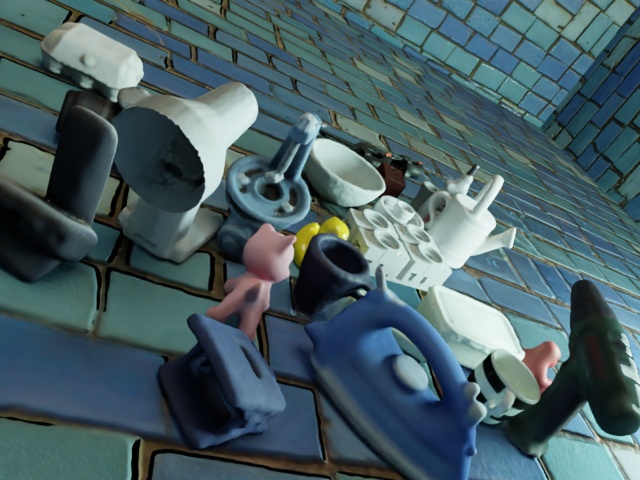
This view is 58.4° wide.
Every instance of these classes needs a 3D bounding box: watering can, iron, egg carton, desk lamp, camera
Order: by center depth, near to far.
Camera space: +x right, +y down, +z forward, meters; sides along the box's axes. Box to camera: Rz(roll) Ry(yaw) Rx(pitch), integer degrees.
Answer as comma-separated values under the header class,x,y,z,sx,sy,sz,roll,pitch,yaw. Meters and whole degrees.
class,x,y,z,sx,sy,sz,roll,pitch,yaw
iron,0.106,0.159,0.655,0.257,0.141,0.119,47,30,22
desk lamp,-0.159,-0.083,0.671,0.118,0.213,0.203,35,28,2
camera,-0.282,-0.170,0.795,0.137,0.100,0.143,19,31,-26
egg carton,-0.365,-0.289,0.926,0.151,0.069,0.107,25,29,-18
watering can,0.301,-0.042,1.123,0.173,0.194,0.101,27,29,-14

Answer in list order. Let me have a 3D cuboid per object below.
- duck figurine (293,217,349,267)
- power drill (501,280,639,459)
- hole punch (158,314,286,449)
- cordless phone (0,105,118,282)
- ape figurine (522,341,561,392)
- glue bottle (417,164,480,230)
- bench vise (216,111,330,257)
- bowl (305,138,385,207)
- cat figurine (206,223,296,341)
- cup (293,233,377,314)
class,x,y,z,sx,sy,sz,roll,pitch,yaw
duck figurine,0.008,0.003,0.853,0.078,0.086,0.104,13,34,-34
power drill,0.338,0.188,0.787,0.076,0.208,0.229,26,29,-16
hole punch,-0.086,0.127,0.552,0.101,0.091,0.108,1,42,-46
cordless phone,-0.273,-0.067,0.554,0.148,0.185,0.094,31,28,-7
ape figurine,0.342,0.197,0.902,0.076,0.092,0.077,21,30,-23
glue bottle,0.273,-0.089,1.188,0.078,0.173,0.037,26,29,-15
bench vise,-0.062,-0.102,0.798,0.122,0.219,0.207,24,29,-18
bowl,0.035,-0.114,1.077,0.168,0.074,0.167,26,29,-15
cat figurine,-0.070,0.039,0.678,0.067,0.117,0.128,30,28,-8
cup,0.016,0.061,0.761,0.117,0.095,0.092,42,29,15
